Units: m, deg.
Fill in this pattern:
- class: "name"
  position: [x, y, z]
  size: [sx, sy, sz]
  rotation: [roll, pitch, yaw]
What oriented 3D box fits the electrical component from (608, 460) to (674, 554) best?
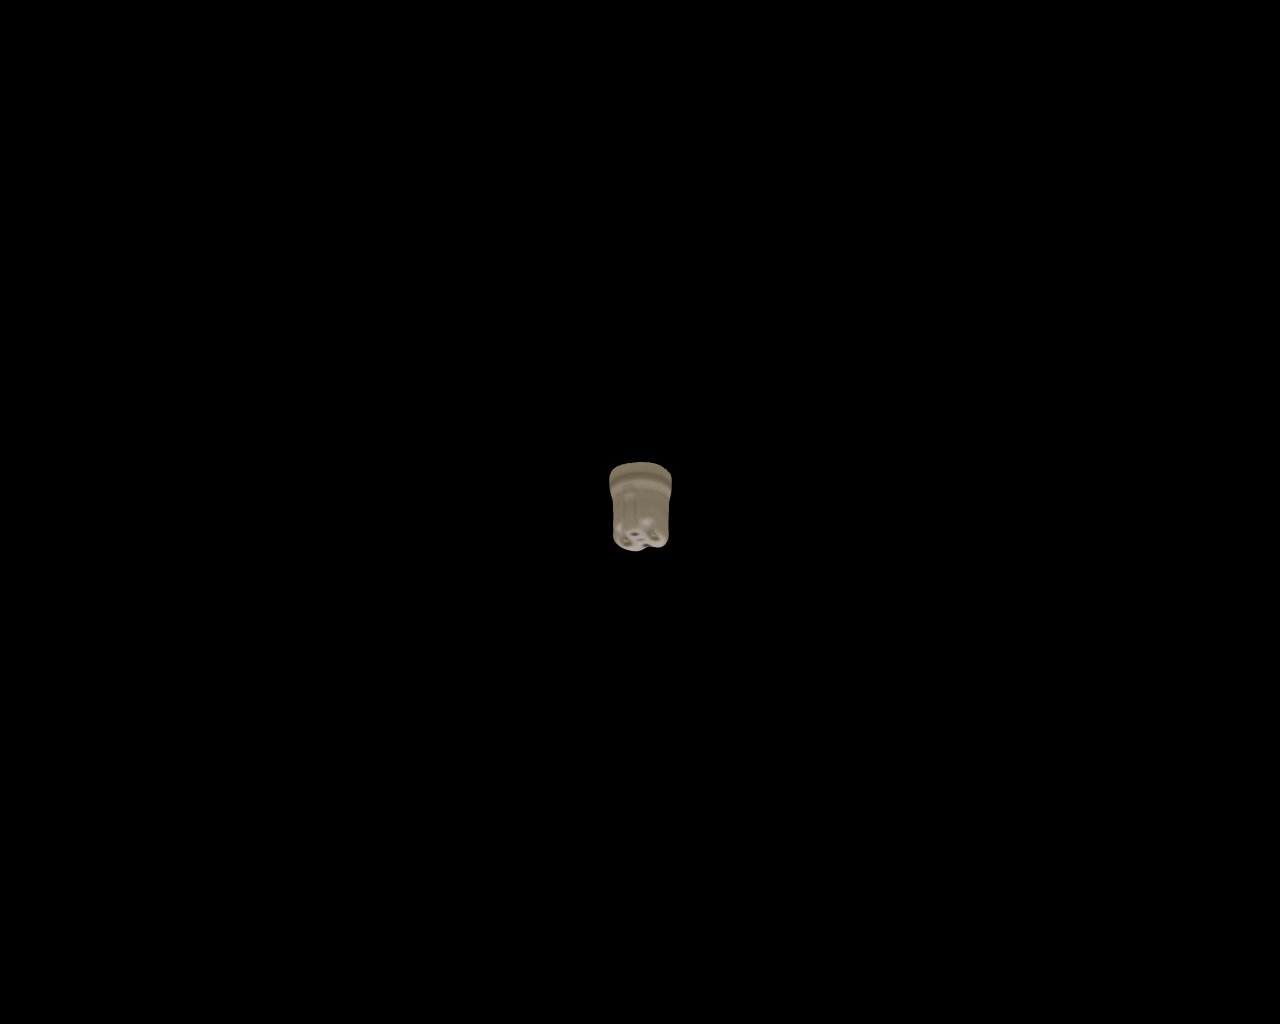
- class: "electrical component"
  position: [0.001, -0.003, 0.650]
  size: [0.040, 0.046, 0.040]
  rotation: [0, -26, 0]
